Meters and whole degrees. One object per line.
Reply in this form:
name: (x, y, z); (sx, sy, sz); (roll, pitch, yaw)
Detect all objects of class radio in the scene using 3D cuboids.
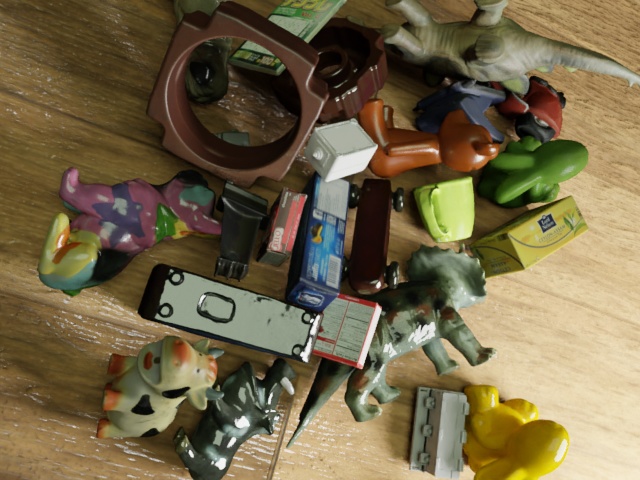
radio: (-0.117, 0.097, 0.707); (0.229, 0.131, 0.073); (18, 78, -14)

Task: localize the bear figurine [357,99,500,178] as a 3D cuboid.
bear figurine: (0.165, -0.160, 0.813); (0.196, 0.120, 0.131); (-9, 93, 22)

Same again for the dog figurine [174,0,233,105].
dog figurine: (-0.157, -0.305, 0.744); (0.121, 0.172, 0.190); (-8, 77, -8)

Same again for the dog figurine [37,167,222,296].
dog figurine: (-0.232, -0.010, 0.704); (0.219, 0.108, 0.191); (13, 77, -18)

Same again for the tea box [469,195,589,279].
tea box: (0.341, -0.004, 0.879); (0.170, 0.098, 0.068); (-24, 89, -26)

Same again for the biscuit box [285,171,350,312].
biscuit box: (-0.002, -0.002, 0.759); (0.059, 0.062, 0.203); (20, 52, -15)

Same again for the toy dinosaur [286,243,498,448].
toy dinosaur: (0.105, 0.133, 0.788); (0.405, 0.131, 0.192); (-21, 76, -15)

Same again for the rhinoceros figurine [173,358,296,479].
rhinoceros figurine: (-0.110, 0.234, 0.719); (0.112, 0.073, 0.190); (42, 72, -6)

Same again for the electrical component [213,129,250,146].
electrical component: (-0.126, -0.133, 0.800); (0.094, 0.021, 0.063); (-1, 81, -17)

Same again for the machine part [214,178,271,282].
machine part: (-0.103, -0.012, 0.686); (0.084, 0.039, 0.139); (32, 46, -28)

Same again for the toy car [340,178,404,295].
toy car: (0.077, -0.009, 0.800); (0.089, 0.053, 0.202); (2, 54, 10)

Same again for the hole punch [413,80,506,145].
hole punch: (0.227, -0.193, 0.871); (0.116, 0.142, 0.092); (6, 83, -29)

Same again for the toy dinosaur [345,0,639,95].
toy dinosaur: (0.253, -0.291, 0.821); (0.472, 0.198, 0.105); (20, 93, 24)

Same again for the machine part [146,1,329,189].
machine part: (-0.105, -0.186, 0.703); (0.201, 0.201, 0.087); (25, 31, -13)

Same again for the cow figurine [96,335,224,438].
cow figurine: (-0.192, 0.178, 0.643); (0.127, 0.194, 0.085); (9, 49, -23)

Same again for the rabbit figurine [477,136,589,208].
rabbit figurine: (0.341, -0.120, 0.869); (0.159, 0.170, 0.121); (-11, 84, -20)

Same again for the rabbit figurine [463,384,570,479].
rabbit figurine: (0.279, 0.295, 0.782); (0.122, 0.173, 0.162); (37, 68, -13)

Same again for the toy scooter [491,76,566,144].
toy scooter: (0.362, -0.262, 0.946); (0.184, 0.075, 0.135); (35, 80, -1)

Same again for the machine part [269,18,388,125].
machine part: (0.013, -0.252, 0.802); (0.179, 0.056, 0.179); (-8, 57, 13)
